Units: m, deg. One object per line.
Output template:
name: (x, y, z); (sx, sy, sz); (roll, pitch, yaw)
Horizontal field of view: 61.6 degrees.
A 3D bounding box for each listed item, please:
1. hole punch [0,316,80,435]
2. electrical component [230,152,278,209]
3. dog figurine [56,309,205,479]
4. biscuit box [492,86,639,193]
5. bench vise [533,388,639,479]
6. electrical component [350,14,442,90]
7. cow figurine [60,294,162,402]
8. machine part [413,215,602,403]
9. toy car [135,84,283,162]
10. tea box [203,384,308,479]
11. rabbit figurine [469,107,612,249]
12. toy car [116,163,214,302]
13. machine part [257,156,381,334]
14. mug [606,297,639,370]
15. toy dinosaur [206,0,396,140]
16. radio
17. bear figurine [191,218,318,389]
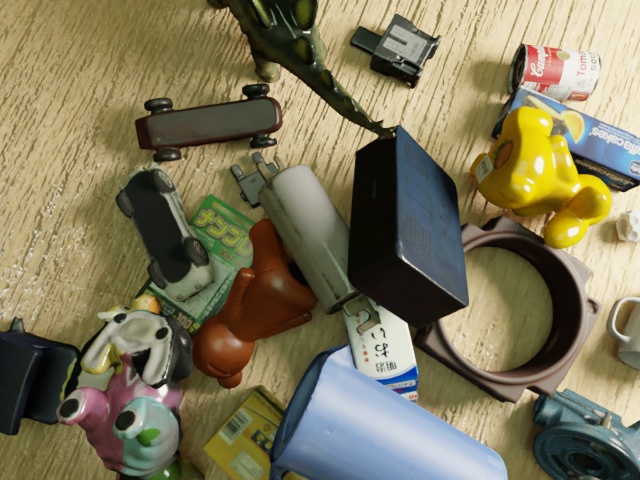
hole punch: (-0.390, 0.178, 0.683); (0.116, 0.092, 0.142); (12, 85, 7)
electrical component: (-0.082, -0.075, 0.749); (0.063, 0.021, 0.094); (-32, 83, -3)
dog figurine: (-0.196, 0.211, 0.629); (0.109, 0.219, 0.191); (3, 47, 14)
biscuit box: (0.344, -0.134, 0.730); (0.203, 0.063, 0.059); (24, 83, 5)
bench vise: (0.337, 0.285, 0.612); (0.224, 0.128, 0.240); (35, 50, 13)
electrical component: (0.103, -0.277, 0.766); (0.119, 0.047, 0.075); (32, 82, 4)
cow figurine: (-0.269, 0.144, 0.696); (0.098, 0.068, 0.167); (15, 82, 11)
machine part: (0.230, 0.086, 0.685); (0.201, 0.087, 0.201); (33, 84, 6)
toy car: (-0.152, -0.161, 0.749); (0.202, 0.053, 0.089); (-10, 99, 0)
tea box: (-0.048, 0.274, 0.668); (0.170, 0.068, 0.098); (44, 84, 6)
rabbit figurine: (0.296, -0.067, 0.666); (0.173, 0.162, 0.121); (23, 118, -18)
toy car: (-0.207, -0.013, 0.715); (0.073, 0.056, 0.202); (-33, 70, 7)
machine part: (-0.001, -0.002, 0.637); (0.079, 0.079, 0.243); (-32, 74, -4)
mug: (0.426, 0.107, 0.686); (0.110, 0.080, 0.107); (25, 72, 10)
toy dinosaur: (-0.058, -0.286, 0.696); (0.105, 0.198, 0.471); (-41, 81, -2)
radio: (0.105, -0.019, 0.636); (0.131, 0.073, 0.230); (38, 40, -28)
bear figurine: (-0.090, 0.090, 0.690); (0.120, 0.132, 0.196); (35, 116, -26)
